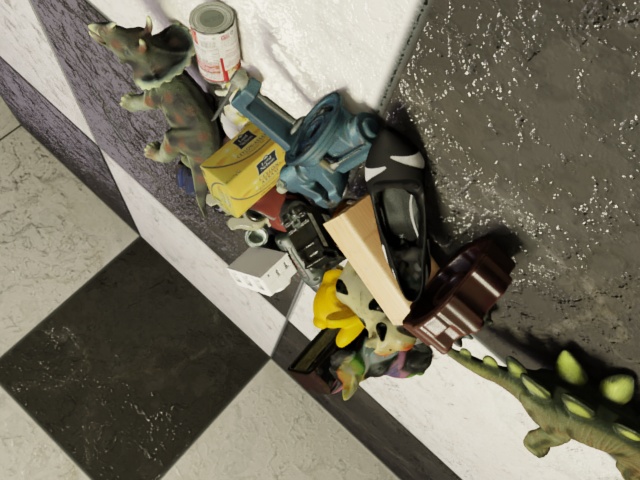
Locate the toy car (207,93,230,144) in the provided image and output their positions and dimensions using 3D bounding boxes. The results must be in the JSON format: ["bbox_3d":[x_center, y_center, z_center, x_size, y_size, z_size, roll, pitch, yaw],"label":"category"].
[{"bbox_3d":[-0.176,-0.206,1.048,0.202,0.053,0.089,38,139,12],"label":"toy car"}]

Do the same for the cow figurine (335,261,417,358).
[{"bbox_3d":[0.100,0.127,0.979,0.085,0.127,0.195,14,-156,-50],"label":"cow figurine"}]

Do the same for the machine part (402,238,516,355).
[{"bbox_3d":[0.190,0.075,0.742,0.056,0.179,0.179,41,159,-1],"label":"machine part"}]

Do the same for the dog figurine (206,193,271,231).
[{"bbox_3d":[-0.177,-0.077,1.265,0.172,0.121,0.190,47,174,2],"label":"dog figurine"}]

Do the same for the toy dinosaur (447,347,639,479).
[{"bbox_3d":[0.376,0.252,0.816,0.472,0.105,0.198,16,141,28],"label":"toy dinosaur"}]

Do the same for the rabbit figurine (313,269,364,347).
[{"bbox_3d":[0.068,0.144,1.167,0.173,0.162,0.121,-1,123,38],"label":"rabbit figurine"}]

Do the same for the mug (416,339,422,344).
[{"bbox_3d":[0.164,0.143,1.042,0.081,0.109,0.107,-8,92,37],"label":"mug"}]

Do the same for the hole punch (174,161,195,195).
[{"bbox_3d":[-0.269,-0.158,1.239,0.092,0.116,0.142,36,160,-2],"label":"hole punch"}]

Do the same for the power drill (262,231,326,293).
[{"bbox_3d":[-0.061,0.064,1.316,0.207,0.086,0.231,19,147,56],"label":"power drill"}]

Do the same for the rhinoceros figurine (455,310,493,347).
[{"bbox_3d":[0.229,0.132,0.931,0.112,0.073,0.190,34,158,-3],"label":"rhinoceros figurine"}]

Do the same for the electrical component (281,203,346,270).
[{"bbox_3d":[-0.002,-0.003,1.013,0.134,0.058,0.115,9,-127,-62],"label":"electrical component"}]

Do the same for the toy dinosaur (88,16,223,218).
[{"bbox_3d":[-0.247,-0.221,0.978,0.192,0.131,0.404,2,129,46],"label":"toy dinosaur"}]

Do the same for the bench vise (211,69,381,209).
[{"bbox_3d":[-0.037,-0.150,0.774,0.240,0.129,0.224,34,157,-24],"label":"bench vise"}]

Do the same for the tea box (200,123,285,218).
[{"bbox_3d":[-0.108,-0.131,0.900,0.068,0.169,0.098,38,160,21],"label":"tea box"}]

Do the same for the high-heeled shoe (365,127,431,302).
[{"bbox_3d":[0.107,-0.025,0.726,0.086,0.145,0.248,-6,147,19],"label":"high-heeled shoe"}]

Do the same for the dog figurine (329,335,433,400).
[{"bbox_3d":[0.124,0.279,1.188,0.191,0.219,0.108,50,162,-13],"label":"dog figurine"}]

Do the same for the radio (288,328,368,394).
[{"bbox_3d":[0.040,0.255,1.281,0.073,0.229,0.131,48,158,-14],"label":"radio"}]

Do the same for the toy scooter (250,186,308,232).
[{"bbox_3d":[-0.111,-0.071,1.104,0.183,0.075,0.135,30,162,-25],"label":"toy scooter"}]

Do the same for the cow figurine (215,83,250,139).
[{"bbox_3d":[-0.138,-0.230,0.918,0.098,0.068,0.167,46,159,13],"label":"cow figurine"}]
